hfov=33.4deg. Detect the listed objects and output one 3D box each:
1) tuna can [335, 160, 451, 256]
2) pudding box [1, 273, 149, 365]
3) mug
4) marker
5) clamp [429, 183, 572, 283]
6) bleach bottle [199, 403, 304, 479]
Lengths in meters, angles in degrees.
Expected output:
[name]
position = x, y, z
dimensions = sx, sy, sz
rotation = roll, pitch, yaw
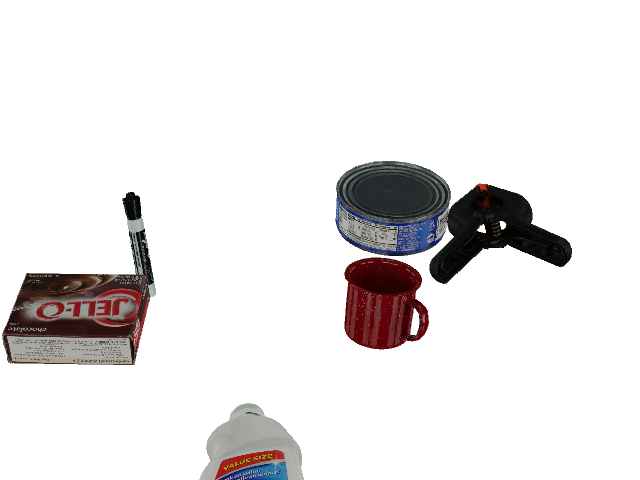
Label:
[tuna can]
position = 0.054, -0.024, 0.804
dimensions = 0.086, 0.034, 0.086
rotation = 1, 34, -1
[pudding box]
position = -0.213, 0.069, 0.941
dimensions = 0.113, 0.039, 0.090
rotation = -1, 33, 1
[mug]
position = 0.081, 0.082, 1.284
dimensions = 0.117, 0.081, 0.093
rotation = 24, 33, 33
[marker]
position = -0.198, 0.005, 1.168
dimensions = 0.020, 0.121, 0.020
rotation = -6, 22, 2
[clamp]
position = 0.167, -0.010, 0.972
dimensions = 0.120, 0.039, 0.171
rotation = 0, 27, 12
[bleach bottle]
position = -0.059, 0.209, 0.796
dimensions = 0.102, 0.068, 0.251
rotation = -4, 28, -4
